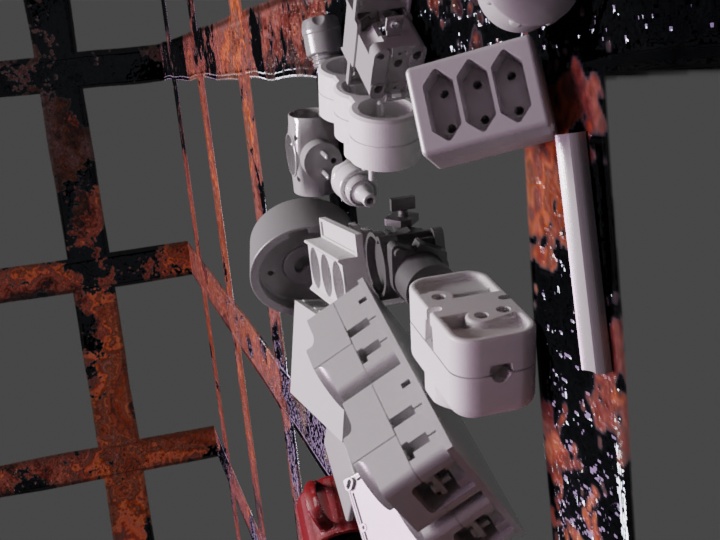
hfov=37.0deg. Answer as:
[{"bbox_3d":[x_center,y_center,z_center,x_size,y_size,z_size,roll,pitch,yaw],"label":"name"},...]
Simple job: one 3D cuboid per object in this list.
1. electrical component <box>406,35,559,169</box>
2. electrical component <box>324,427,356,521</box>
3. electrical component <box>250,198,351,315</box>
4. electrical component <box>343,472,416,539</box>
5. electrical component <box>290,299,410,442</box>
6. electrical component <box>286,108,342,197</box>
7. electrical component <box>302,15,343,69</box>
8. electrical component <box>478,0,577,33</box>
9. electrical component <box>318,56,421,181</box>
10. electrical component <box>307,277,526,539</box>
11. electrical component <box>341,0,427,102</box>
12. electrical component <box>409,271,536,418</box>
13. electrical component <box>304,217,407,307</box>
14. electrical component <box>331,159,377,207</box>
[{"bbox_3d":[0.068,-0.083,0.566,0.077,0.066,0.047,17,-119,-73],"label":"electrical component"},{"bbox_3d":[0.003,0.175,1.011,0.099,0.048,0.099,100,157,-52],"label":"electrical component"},{"bbox_3d":[-0.051,-0.017,0.994,0.060,0.108,0.108,-105,14,-48],"label":"electrical component"},{"bbox_3d":[0.040,0.191,0.820,0.062,0.061,0.096,-34,64,36],"label":"electrical component"},{"bbox_3d":[-0.008,0.082,0.930,0.150,0.062,0.089,-154,66,-68],"label":"electrical component"},{"bbox_3d":[-0.040,-0.106,1.011,0.079,0.044,0.077,-129,32,-63],"label":"electrical component"},{"bbox_3d":[-0.030,-0.190,0.940,0.035,0.035,0.061,-165,65,-75],"label":"electrical component"},{"bbox_3d":[0.077,-0.136,0.523,0.062,0.048,0.048,164,96,-83],"label":"electrical component"},{"bbox_3d":[0.006,-0.104,0.809,0.138,0.052,0.073,-120,25,-55],"label":"electrical component"},{"bbox_3d":[0.030,0.104,0.736,0.105,0.060,0.186,52,-174,-36],"label":"electrical component"},{"bbox_3d":[0.017,-0.157,0.755,0.081,0.042,0.063,97,157,-51],"label":"electrical component"},{"bbox_3d":[0.068,0.047,0.657,0.095,0.054,0.059,-127,31,-62],"label":"electrical component"},{"bbox_3d":[0.000,0.000,0.880,0.121,0.063,0.078,-150,52,-73],"label":"electrical component"},{"bbox_3d":[-0.001,-0.069,0.903,0.061,0.035,0.035,-127,31,-58],"label":"electrical component"}]
